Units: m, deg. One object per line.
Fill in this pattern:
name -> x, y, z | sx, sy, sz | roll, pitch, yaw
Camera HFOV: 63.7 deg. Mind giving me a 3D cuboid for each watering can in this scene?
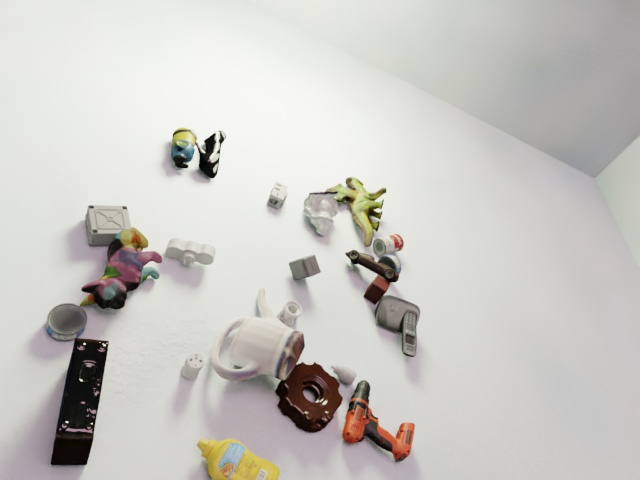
watering can -> -0.144, 0.250, 1.375 | 0.225, 0.102, 0.355 | 15, 34, 12

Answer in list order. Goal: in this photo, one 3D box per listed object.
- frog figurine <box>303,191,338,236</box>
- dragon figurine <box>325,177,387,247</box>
frog figurine -> 0.006, -0.094, 1.872 | 0.137, 0.122, 0.160 | 2, 83, -44
dragon figurine -> 0.126, -0.132, 1.994 | 0.243, 0.119, 0.419 | 16, 37, 8
